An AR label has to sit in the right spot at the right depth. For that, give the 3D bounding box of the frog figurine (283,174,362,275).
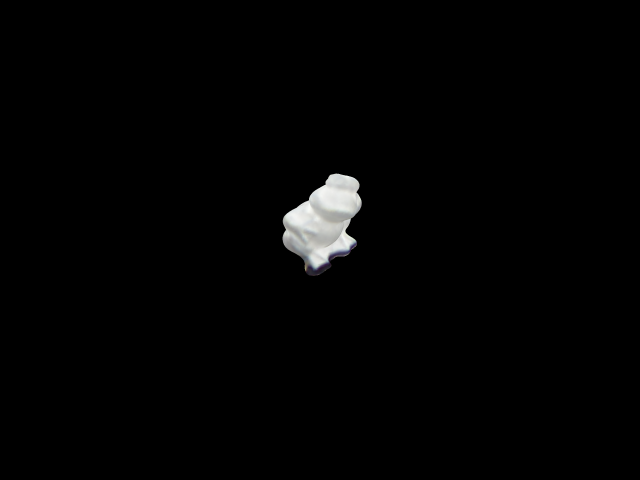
[{"bbox_3d":[0.003,-0.043,0.850,0.138,0.156,0.125,-16,38,-22],"label":"frog figurine"}]
